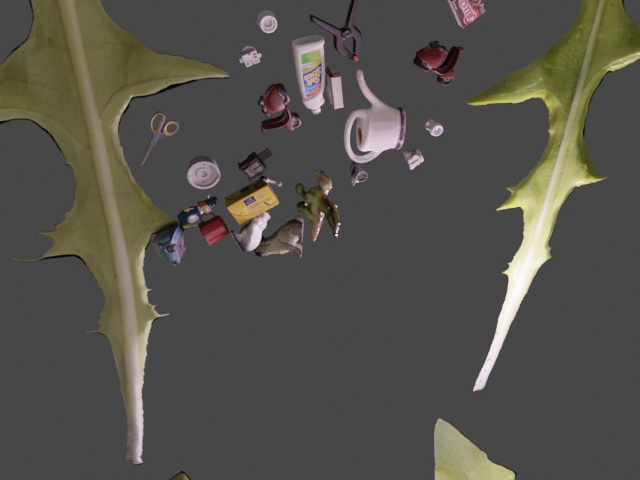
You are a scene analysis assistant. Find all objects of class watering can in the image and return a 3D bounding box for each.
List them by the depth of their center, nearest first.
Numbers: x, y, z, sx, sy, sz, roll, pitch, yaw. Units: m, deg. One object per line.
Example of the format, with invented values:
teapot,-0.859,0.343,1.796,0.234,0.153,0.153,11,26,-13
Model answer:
watering can,0.196,-0.421,1.779,0.225,0.106,0.339,-6,128,-16

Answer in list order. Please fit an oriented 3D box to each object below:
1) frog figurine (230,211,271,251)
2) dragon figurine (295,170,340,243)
frog figurine,-0.247,-0.033,1.928,0.160,0.124,0.135,-29,164,-6
dragon figurine,0.006,-0.095,1.884,0.122,0.248,0.401,-15,128,-13
